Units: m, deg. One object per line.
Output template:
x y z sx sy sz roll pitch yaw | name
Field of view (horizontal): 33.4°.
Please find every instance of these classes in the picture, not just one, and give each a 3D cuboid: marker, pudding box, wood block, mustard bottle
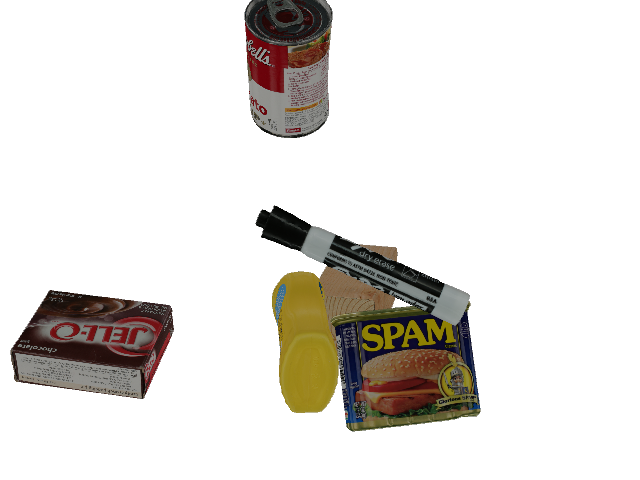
0.022 0.012 0.573 0.121 0.020 0.020 24 1 2 | marker
-0.189 0.086 0.893 0.113 0.039 0.090 5 30 6 | pudding box
0.049 0.082 1.511 0.091 0.090 0.206 5 21 11 | wood block
-0.019 0.087 1.109 0.058 0.096 0.191 -2 27 -5 | mustard bottle

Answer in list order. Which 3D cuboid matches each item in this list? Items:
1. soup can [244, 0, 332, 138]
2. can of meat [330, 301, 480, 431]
-0.025 -0.141 0.854 0.068 0.068 0.102 0 -40 -1 | soup can
0.063 0.092 0.781 0.102 0.084 0.057 -5 -9 -8 | can of meat
